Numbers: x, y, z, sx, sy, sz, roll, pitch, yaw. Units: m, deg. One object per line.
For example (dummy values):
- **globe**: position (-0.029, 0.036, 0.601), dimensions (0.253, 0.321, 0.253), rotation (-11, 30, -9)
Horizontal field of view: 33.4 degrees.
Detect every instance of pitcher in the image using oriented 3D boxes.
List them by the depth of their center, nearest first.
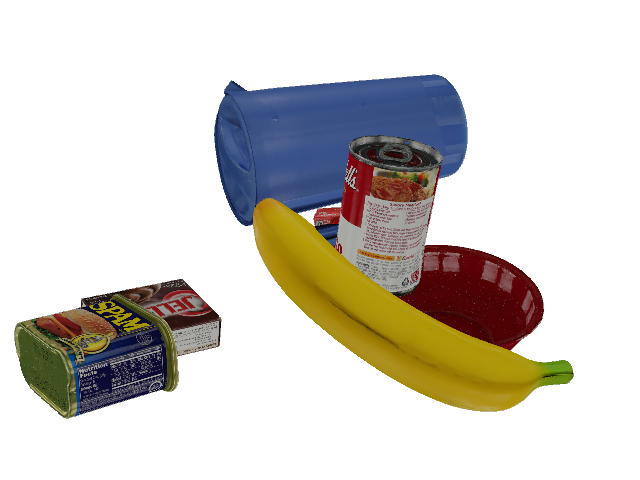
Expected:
- **pitcher**: position (0.024, -0.090, 1.076), dimensions (0.242, 0.149, 0.145), rotation (-11, 24, -19)

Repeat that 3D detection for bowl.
- **bowl**: position (0.116, 0.068, 0.963), dimensions (0.162, 0.055, 0.162), rotation (3, 33, -2)

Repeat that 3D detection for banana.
- **banana**: position (0.031, 0.037, 0.555), dimensions (0.198, 0.037, 0.069), rotation (31, 21, 19)

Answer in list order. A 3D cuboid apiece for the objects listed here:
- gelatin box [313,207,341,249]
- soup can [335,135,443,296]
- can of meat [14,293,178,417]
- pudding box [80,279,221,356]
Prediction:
- **gelatin box**: position (0.034, 0.003, 1.289), dimensions (0.073, 0.089, 0.030), rotation (-2, 29, 12)
- **soup can**: position (0.048, -0.018, 0.780), dimensions (0.068, 0.102, 0.068), rotation (6, 24, -3)
- **can of meat**: position (-0.166, 0.084, 0.783), dimensions (0.083, 0.057, 0.102), rotation (-14, 21, -34)
- **pudding box**: position (-0.166, 0.080, 1.043), dimensions (0.113, 0.039, 0.090), rotation (-13, 29, -29)
